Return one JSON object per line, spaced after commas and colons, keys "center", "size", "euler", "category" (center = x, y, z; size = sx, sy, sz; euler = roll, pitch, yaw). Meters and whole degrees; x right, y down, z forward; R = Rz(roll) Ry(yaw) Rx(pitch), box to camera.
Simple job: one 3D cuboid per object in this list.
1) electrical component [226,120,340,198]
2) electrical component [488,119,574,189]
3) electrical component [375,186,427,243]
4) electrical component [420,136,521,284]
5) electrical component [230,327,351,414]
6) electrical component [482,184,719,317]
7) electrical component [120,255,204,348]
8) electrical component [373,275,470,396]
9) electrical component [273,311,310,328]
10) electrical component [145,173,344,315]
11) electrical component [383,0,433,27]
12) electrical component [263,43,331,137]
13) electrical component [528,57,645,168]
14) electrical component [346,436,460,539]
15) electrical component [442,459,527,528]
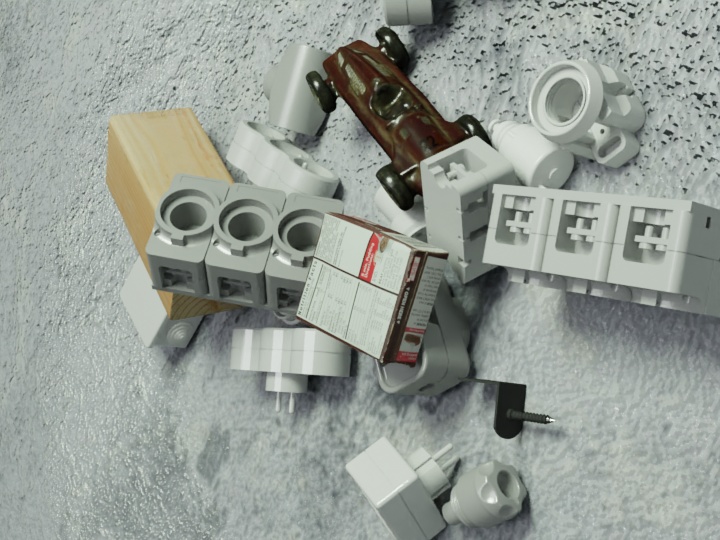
{"center": [-0.080, -0.079, 0.997], "size": [0.138, 0.052, 0.073], "euler": [41, 113, 44], "category": "electrical component"}
{"center": [0.121, -0.087, 0.786], "size": [0.078, 0.040, 0.040], "euler": [48, 118, 41], "category": "electrical component"}
{"center": [0.042, -0.043, 0.861], "size": [0.045, 0.045, 0.055], "euler": [-49, 51, 30], "category": "electrical component"}
{"center": [0.084, -0.045, 0.786], "size": [0.050, 0.056, 0.089], "euler": [46, 155, 42], "category": "electrical component"}
{"center": [-0.064, 0.089, 0.949], "size": [0.138, 0.052, 0.073], "euler": [-2, 81, 48], "category": "electrical component"}
{"center": [0.164, -0.012, 0.688], "size": [0.150, 0.089, 0.061], "euler": [11, 91, 48], "category": "electrical component"}
{"center": [-0.197, 0.022, 1.109], "size": [0.099, 0.048, 0.099], "euler": [-58, 46, 24], "category": "electrical component"}
{"center": [0.045, 0.047, 0.831], "size": [0.054, 0.059, 0.095], "euler": [-35, 58, 39], "category": "electrical component"}
{"center": [-0.058, 0.027, 0.946], "size": [0.043, 0.062, 0.043], "euler": [-11, 75, 47], "category": "electrical component"}
{"center": [-0.095, -0.023, 0.911], "size": [0.061, 0.150, 0.089], "euler": [93, -171, -54], "category": "electrical component"}
{"center": [0.056, -0.269, 0.882], "size": [0.074, 0.052, 0.138], "euler": [-2, 82, 6], "category": "electrical component"}
{"center": [-0.064, -0.170, 1.001], "size": [0.079, 0.044, 0.077], "euler": [23, 100, 47], "category": "electrical component"}
{"center": [0.154, -0.112, 0.742], "size": [0.058, 0.057, 0.078], "euler": [-39, 56, 37], "category": "electrical component"}
{"center": [0.043, 0.159, 0.810], "size": [0.076, 0.083, 0.047], "euler": [-36, 47, -9], "category": "electrical component"}
{"center": [0.086, 0.166, 0.777], "size": [0.062, 0.043, 0.043], "euler": [-39, 56, 39], "category": "electrical component"}
